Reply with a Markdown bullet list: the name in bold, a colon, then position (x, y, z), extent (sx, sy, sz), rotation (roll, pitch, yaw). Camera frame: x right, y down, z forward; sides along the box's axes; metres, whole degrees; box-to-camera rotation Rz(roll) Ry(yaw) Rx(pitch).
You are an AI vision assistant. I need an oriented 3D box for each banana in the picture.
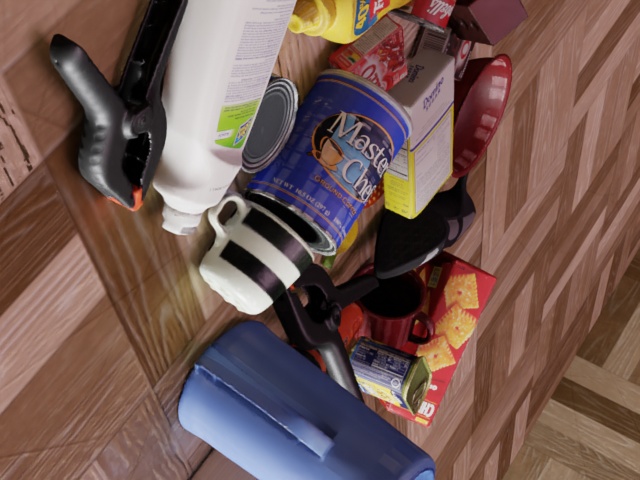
- **banana**: position (0.002, -0.014, 1.118), extent (0.069, 0.037, 0.197), rotation (-63, 157, -3)

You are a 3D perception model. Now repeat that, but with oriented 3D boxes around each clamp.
- **clamp**: position (0.005, 0.093, 1.163), extent (0.209, 0.036, 0.164), rotation (29, 59, -54)
- **clamp**: position (-0.130, -0.099, 0.743), extent (0.120, 0.039, 0.171), rotation (-41, 154, -31)

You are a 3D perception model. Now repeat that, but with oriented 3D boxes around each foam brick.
- **foam brick**: position (0.167, -0.240, 1.107), extent (0.051, 0.078, 0.053), rotation (-40, 114, -6)

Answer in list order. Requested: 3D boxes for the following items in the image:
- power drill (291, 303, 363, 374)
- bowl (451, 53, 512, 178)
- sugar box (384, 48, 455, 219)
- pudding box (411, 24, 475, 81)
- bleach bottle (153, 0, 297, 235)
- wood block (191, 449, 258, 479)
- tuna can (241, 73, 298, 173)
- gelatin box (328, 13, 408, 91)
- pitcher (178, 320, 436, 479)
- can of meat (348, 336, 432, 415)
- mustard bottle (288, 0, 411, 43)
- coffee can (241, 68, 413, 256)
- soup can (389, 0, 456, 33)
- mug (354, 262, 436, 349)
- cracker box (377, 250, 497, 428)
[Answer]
- **power drill**: position (-0.012, 0.184, 1.272), extent (0.184, 0.057, 0.188), rotation (-44, 150, -40)
- **bowl**: position (0.175, -0.160, 1.311), extent (0.161, 0.055, 0.162), rotation (-47, 152, -35)
- **sugar box**: position (0.107, -0.115, 1.172), extent (0.093, 0.048, 0.176), rotation (-49, 149, -30)
- **pudding box**: position (0.150, -0.241, 1.192), extent (0.089, 0.039, 0.113), rotation (3, 111, -65)
- **bleach bottle**: position (-0.080, -0.118, 0.801), extent (0.102, 0.068, 0.251), rotation (-20, 134, -57)
- **wood block**: position (-0.099, 0.299, 1.166), extent (0.205, 0.091, 0.090), rotation (-52, 155, -27)
- **tuna can**: position (-0.056, -0.102, 0.903), extent (0.086, 0.034, 0.086), rotation (-47, 152, -35)
- **gelatin box**: position (0.047, -0.166, 1.026), extent (0.073, 0.030, 0.089), rotation (-41, 158, -10)
- **pitcher**: position (-0.015, 0.189, 1.033), extent (0.148, 0.243, 0.145), rotation (-21, 135, -49)
- **can of meat**: position (0.082, 0.161, 1.281), extent (0.057, 0.084, 0.102), rotation (-64, 158, -16)
- **mustard bottle**: position (0.032, -0.226, 0.929), extent (0.191, 0.058, 0.096), rotation (-43, 149, -40)
- **coffee can**: position (0.007, -0.071, 0.982), extent (0.140, 0.103, 0.102), rotation (-58, 157, -14)
- **soup can**: position (0.109, -0.263, 1.044), extent (0.068, 0.069, 0.102), rotation (0, 114, -65)
- **mug**: position (0.091, 0.092, 1.327), extent (0.093, 0.117, 0.081), rotation (-50, 159, -36)
- **cracker box**: position (0.140, 0.120, 1.426), extent (0.214, 0.072, 0.164), rotation (-65, -167, 3)
